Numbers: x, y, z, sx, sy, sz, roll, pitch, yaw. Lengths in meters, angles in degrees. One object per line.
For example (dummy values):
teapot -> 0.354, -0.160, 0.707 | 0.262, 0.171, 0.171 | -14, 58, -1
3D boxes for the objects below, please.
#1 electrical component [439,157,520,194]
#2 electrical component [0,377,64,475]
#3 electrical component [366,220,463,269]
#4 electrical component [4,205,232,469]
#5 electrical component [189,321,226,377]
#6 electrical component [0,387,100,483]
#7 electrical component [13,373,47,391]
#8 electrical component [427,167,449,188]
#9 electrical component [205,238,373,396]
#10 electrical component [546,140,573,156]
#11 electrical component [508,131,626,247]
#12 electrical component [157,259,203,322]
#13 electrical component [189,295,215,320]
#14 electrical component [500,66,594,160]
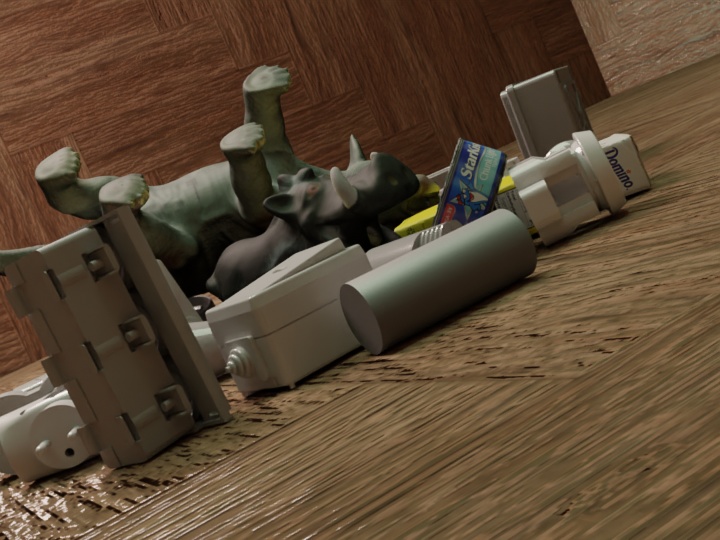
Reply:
electrical component -> 0.106, -0.056, 0.890 | 0.080, 0.051, 0.080 | -24, 4, 2
electrical component -> -0.186, 0.088, 0.706 | 0.138, 0.052, 0.074 | -25, 5, -15
electrical component -> 0.041, -0.002, 0.642 | 0.043, 0.043, 0.081 | -28, 6, -40
electrical component -> -0.128, 0.037, 0.564 | 0.079, 0.121, 0.063 | -20, 9, 44
electrical component -> -0.087, 0.049, 0.735 | 0.065, 0.044, 0.044 | -18, 6, 18
electrical component -> -0.170, 0.093, 0.627 | 0.077, 0.043, 0.079 | -24, 5, -3
electrical component -> -0.244, 0.110, 0.789 | 0.076, 0.047, 0.083 | -26, 5, -21
electrical component -> 0.086, -0.068, 1.078 | 0.108, 0.060, 0.108 | -24, 4, 2
electrical component -> -0.040, 0.027, 0.603 | 0.096, 0.061, 0.062 | -27, 5, -34
electrical component -> 0.171, -0.079, 0.870 | 0.048, 0.048, 0.062 | -23, -2, 8
electrical component -> 0.131, -0.052, 0.680 | 0.057, 0.058, 0.078 | -26, 4, 10
electrical component -> -0.168, 0.046, 0.830 | 0.100, 0.099, 0.048 | -20, 19, 43
electrical component -> -0.163, 0.065, 0.948 | 0.099, 0.064, 0.099 | -18, 18, 6
electrical component -> 0.185, -0.133, 1.021 | 0.056, 0.108, 0.109 | -19, 6, 21
